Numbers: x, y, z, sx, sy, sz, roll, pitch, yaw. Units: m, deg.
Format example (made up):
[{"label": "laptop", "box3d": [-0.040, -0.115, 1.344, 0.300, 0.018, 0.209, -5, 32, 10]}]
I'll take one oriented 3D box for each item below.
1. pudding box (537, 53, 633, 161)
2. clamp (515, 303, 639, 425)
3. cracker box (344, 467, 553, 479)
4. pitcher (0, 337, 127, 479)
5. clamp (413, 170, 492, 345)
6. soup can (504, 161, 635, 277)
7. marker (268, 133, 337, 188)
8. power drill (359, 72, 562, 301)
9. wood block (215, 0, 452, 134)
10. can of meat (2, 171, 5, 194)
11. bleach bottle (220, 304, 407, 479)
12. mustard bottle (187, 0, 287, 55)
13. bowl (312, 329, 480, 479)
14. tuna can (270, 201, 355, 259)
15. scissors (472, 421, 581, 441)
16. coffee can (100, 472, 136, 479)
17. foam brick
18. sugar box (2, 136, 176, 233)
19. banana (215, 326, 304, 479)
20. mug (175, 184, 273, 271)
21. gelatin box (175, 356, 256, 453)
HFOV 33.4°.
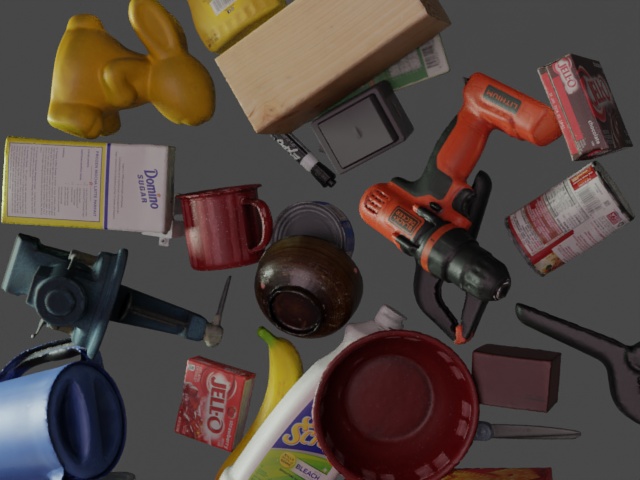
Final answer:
[{"label": "pudding box", "box3d": [0.243, -0.120, 0.973, 0.039, 0.113, 0.090, -22, 85, 25]}, {"label": "clamp", "box3d": [0.293, 0.107, 1.007, 0.165, 0.036, 0.210, -26, 85, 19]}, {"label": "cracker box", "box3d": [0.131, 0.315, 1.064, 0.214, 0.072, 0.164, -6, 96, 23]}, {"label": "pitcher", "box3d": [-0.353, 0.212, 1.235, 0.243, 0.149, 0.145, -13, 101, 27]}, {"label": "clamp", "box3d": [0.135, 0.015, 1.066, 0.120, 0.039, 0.171, -24, 81, 27]}, {"label": "soup can", "box3d": [0.235, -0.020, 1.007, 0.102, 0.068, 0.068, -35, 80, 20]}, {"label": "marker", "box3d": [-0.028, -0.099, 1.135, 0.121, 0.020, 0.020, 44, 107, 14]}, {"label": "power drill", "box3d": [0.146, -0.053, 1.006, 0.185, 0.057, 0.187, 37, 91, 36]}, {"label": "wood block", "box3d": [0.014, -0.197, 1.058, 0.206, 0.090, 0.091, -32, 83, 21]}, {"label": "can of meat", "box3d": [-0.291, -0.061, 1.209, 0.102, 0.083, 0.057, 12, 97, 21]}, {"label": "bleach bottle", "box3d": [0.003, 0.174, 1.100, 0.102, 0.068, 0.251, 32, 96, -8]}, {"label": "mustard bottle", "box3d": [-0.121, -0.301, 1.139, 0.096, 0.058, 0.192, -33, 81, 18]}, {"label": "bowl", "box3d": [0.071, 0.162, 1.043, 0.162, 0.055, 0.162, 0, 97, -4]}, {"label": "tuna can", "box3d": [-0.007, 0.001, 1.125, 0.086, 0.033, 0.086, 1, 94, 22]}, {"label": "scissors", "box3d": [0.155, 0.210, 1.081, 0.202, 0.016, 0.096, 14, 100, 21]}, {"label": "coffee can", "box3d": [-0.250, 0.344, 1.207, 0.103, 0.102, 0.140, -8, 90, 22]}, {"label": "foam brick", "box3d": [0.191, 0.134, 1.043, 0.078, 0.051, 0.053, 6, 96, 22]}, {"label": "sugar box", "box3d": [-0.243, -0.059, 1.126, 0.176, 0.048, 0.093, 4, 95, 2]}, {"label": "banana", "box3d": [-0.059, 0.183, 1.145, 0.069, 0.037, 0.198, 11, 106, -15]}, {"label": "mug", "box3d": [-0.093, -0.014, 1.126, 0.117, 0.093, 0.081, -3, 97, 40]}, {"label": "gelatin box", "box3d": [-0.117, 0.181, 1.182, 0.073, 0.030, 0.089, 15, 100, 20]}]
